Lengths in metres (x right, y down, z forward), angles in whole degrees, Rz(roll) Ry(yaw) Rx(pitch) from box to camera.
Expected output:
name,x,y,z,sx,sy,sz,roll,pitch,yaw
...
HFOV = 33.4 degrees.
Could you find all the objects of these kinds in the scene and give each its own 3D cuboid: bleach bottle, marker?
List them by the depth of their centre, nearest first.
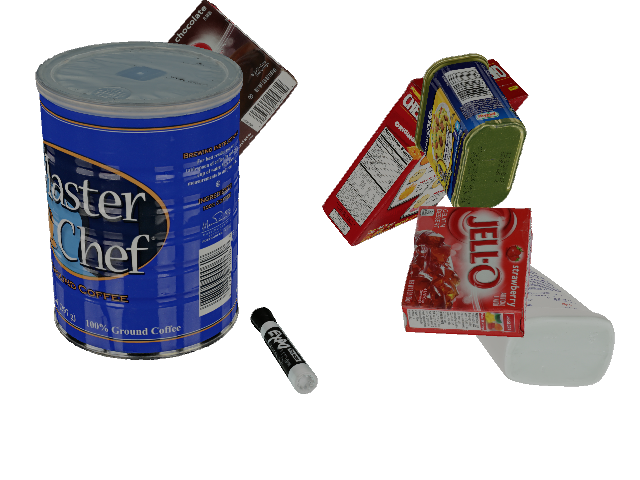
name,x,y,z,sx,sy,sz,roll,pitch,yaw
marker,-0.031,0.084,0.841,0.020,0.020,0.121,0,21,-21
bleach bottle,0.177,0.051,1.011,0.102,0.068,0.251,3,20,-12

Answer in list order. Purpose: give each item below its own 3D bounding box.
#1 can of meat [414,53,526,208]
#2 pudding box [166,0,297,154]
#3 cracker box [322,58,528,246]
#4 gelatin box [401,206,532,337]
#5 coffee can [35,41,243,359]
name,x,y,z,sx,sy,sz,roll,pitch,yaw
can of meat,0.121,-0.085,0.865,0.057,0.084,0.102,-11,-41,-13
pudding box,-0.085,-0.101,0.763,0.090,0.113,0.039,44,4,23
cracker box,0.116,-0.102,1.225,0.163,0.072,0.214,-23,-23,-45
gelatin box,0.093,0.017,0.667,0.073,0.089,0.030,2,-43,15
coffee can,-0.093,-0.023,0.565,0.103,0.140,0.103,2,27,-1
